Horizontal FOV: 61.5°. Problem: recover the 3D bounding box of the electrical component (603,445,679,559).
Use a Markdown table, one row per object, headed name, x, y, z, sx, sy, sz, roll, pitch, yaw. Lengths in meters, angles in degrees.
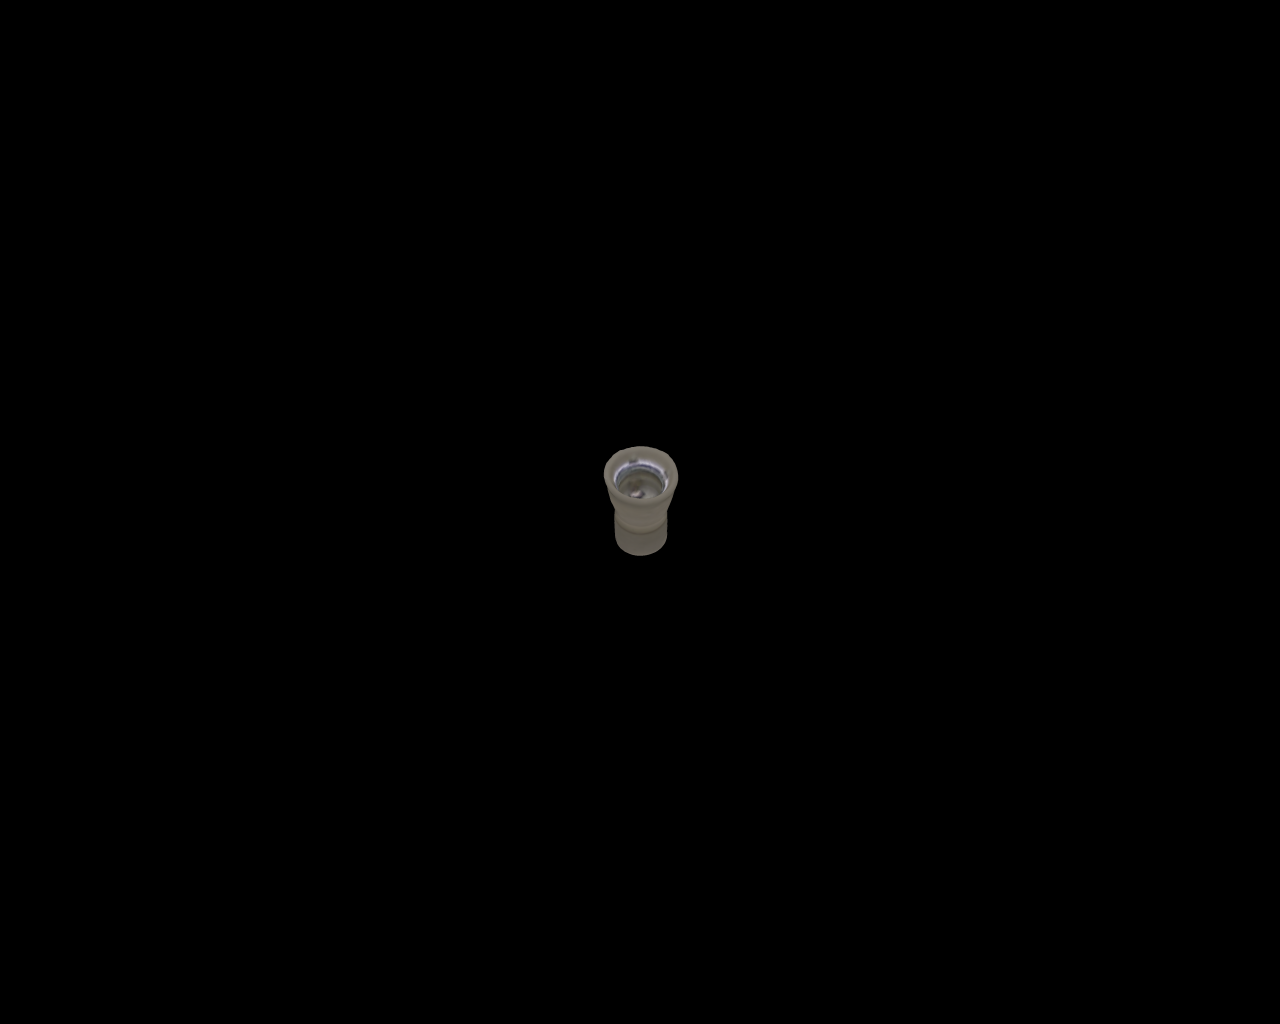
| name | x | y | z | sx | sy | sz | roll | pitch | yaw |
| --- | --- | --- | --- | --- | --- | --- | --- | --- | --- |
| electrical component | 0.001 | -0.003 | 0.650 | 0.044 | 0.044 | 0.065 | 0 | -40 | 0 |
